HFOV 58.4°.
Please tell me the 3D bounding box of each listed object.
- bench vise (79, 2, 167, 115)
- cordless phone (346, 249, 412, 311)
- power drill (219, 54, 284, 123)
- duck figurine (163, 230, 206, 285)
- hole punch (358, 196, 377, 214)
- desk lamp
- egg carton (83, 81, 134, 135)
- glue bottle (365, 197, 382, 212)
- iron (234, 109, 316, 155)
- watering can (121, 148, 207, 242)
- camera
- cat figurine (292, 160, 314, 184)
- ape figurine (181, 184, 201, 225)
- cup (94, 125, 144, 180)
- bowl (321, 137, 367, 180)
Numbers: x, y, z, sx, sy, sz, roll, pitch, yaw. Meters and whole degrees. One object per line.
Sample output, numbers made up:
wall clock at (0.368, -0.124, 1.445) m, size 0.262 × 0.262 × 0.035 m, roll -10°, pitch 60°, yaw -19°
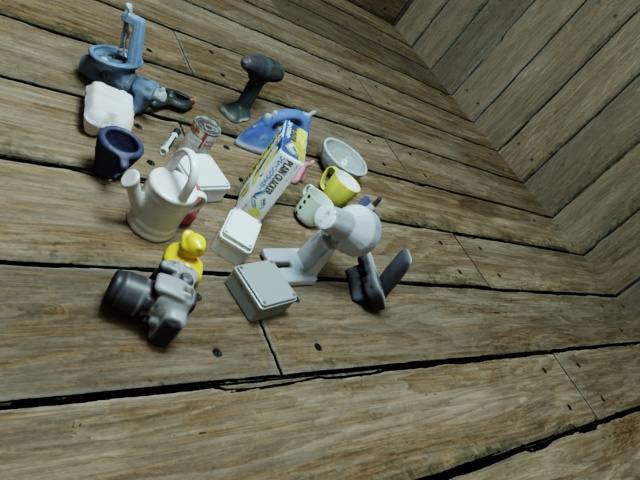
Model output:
bench vise at (-0.431, -0.418, 1.329) m, size 0.208 × 0.219 × 0.121 m, roll 29°, pitch 33°, yaw -19°
cordless phone at (0.156, 0.068, 1.400) m, size 0.094 × 0.184 × 0.147 m, roll 19°, pitch 37°, yaw -32°
power drill at (-0.195, -0.435, 1.621) m, size 0.075 × 0.208 × 0.230 m, roll 44°, pitch 31°, yaw 5°
duck figurine at (-0.249, 0.029, 1.099) m, size 0.078 × 0.086 × 0.104 m, roll 9°, pitch 44°, yaw -42°
hole punch at (0.129, -0.059, 1.619) m, size 0.101 × 0.091 × 0.109 m, roll 42°, pitch 31°, yaw 1°
desk lamp at (0.012, 0.005, 1.293) m, size 0.204 × 0.213 × 0.117 m, roll 0°, pitch 49°, yaw -48°
egg carton at (-0.468, -0.283, 1.266) m, size 0.108 × 0.069 × 0.150 m, roll 17°, pitch 39°, yaw -34°
glue bottle at (0.106, -0.052, 1.506) m, size 0.037 × 0.173 × 0.078 m, roll 44°, pitch 31°, yaw 6°
iron at (-0.118, -0.320, 1.627) m, size 0.118 × 0.141 × 0.259 m, roll 52°, pitch 33°, yaw 17°
watering can at (-0.293, -0.093, 1.099) m, size 0.101 × 0.193 × 0.173 m, roll 49°, pitch 32°, yaw 13°
camera at (-0.284, 0.086, 0.975) m, size 0.137 × 0.100 × 0.143 m, roll 27°, pitch 34°, yaw -23°
cat figurine at (-0.071, -0.241, 1.601) m, size 0.128 × 0.117 × 0.067 m, roll 44°, pitch 31°, yaw 5°
ape figurine at (-0.278, -0.084, 1.203) m, size 0.078 × 0.092 × 0.076 m, roll 17°, pitch 38°, yaw -34°
cup at (-0.410, -0.158, 1.147) m, size 0.092 × 0.094 × 0.117 m, roll 12°, pitch 41°, yaw -39°
bowl at (0.062, -0.237, 1.785) m, size 0.168 × 0.074 × 0.167 m, roll 28°, pitch 33°, yaw -20°
